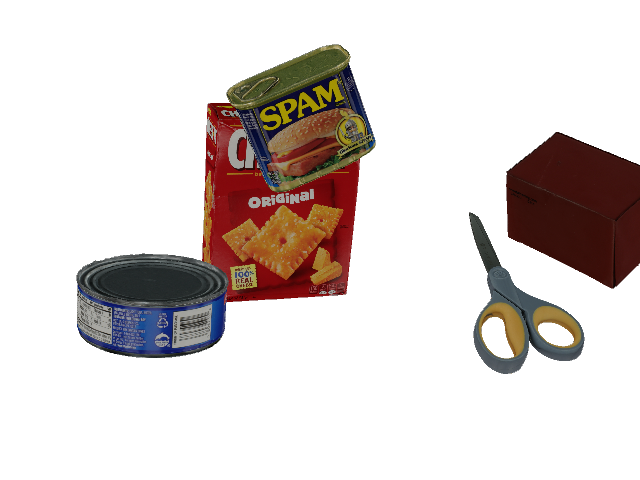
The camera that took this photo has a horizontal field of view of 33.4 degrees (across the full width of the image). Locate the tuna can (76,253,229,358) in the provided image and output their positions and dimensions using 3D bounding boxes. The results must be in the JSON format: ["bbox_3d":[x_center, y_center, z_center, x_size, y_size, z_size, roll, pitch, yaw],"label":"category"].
[{"bbox_3d":[-0.096,0.036,0.610,0.086,0.034,0.086,4,17,-1],"label":"tuna can"}]

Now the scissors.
[{"bbox_3d":[0.170,0.040,0.900,0.096,0.016,0.201,6,38,6],"label":"scissors"}]

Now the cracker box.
[{"bbox_3d":[-0.045,-0.041,1.185,0.164,0.214,0.072,-2,24,-16],"label":"cracker box"}]

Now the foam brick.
[{"bbox_3d":[0.154,-0.019,0.625,0.051,0.053,0.078,-36,46,-27],"label":"foam brick"}]

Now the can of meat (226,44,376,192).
[{"bbox_3d":[-0.013,-0.098,0.864,0.102,0.084,0.057,-24,28,-4],"label":"can of meat"}]
